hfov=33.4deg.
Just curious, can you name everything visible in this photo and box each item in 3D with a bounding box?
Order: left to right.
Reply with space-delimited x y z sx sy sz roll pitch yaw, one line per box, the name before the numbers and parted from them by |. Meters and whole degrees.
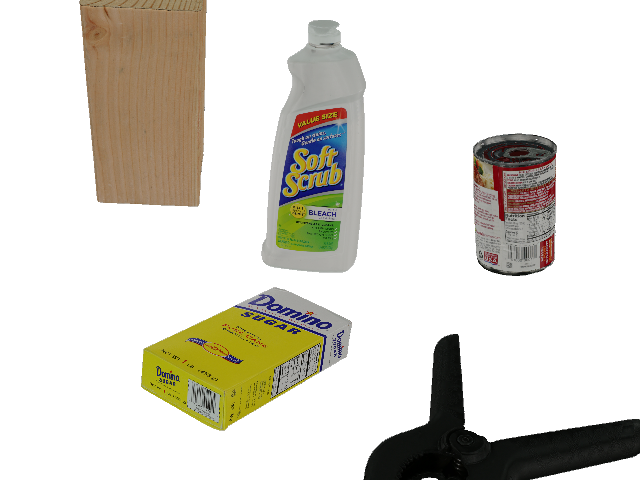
wood block | -0.141 -0.132 0.880 0.090 0.090 0.206 3 -43 -4
sugar box | -0.060 0.097 0.927 0.093 0.048 0.175 23 31 30
bleach bottle | -0.007 -0.093 1.061 0.102 0.251 0.068 6 27 9
clamp | 0.089 0.137 0.699 0.209 0.036 0.165 -26 39 -34
soup can | 0.163 -0.030 0.891 0.068 0.102 0.068 -5 25 2
